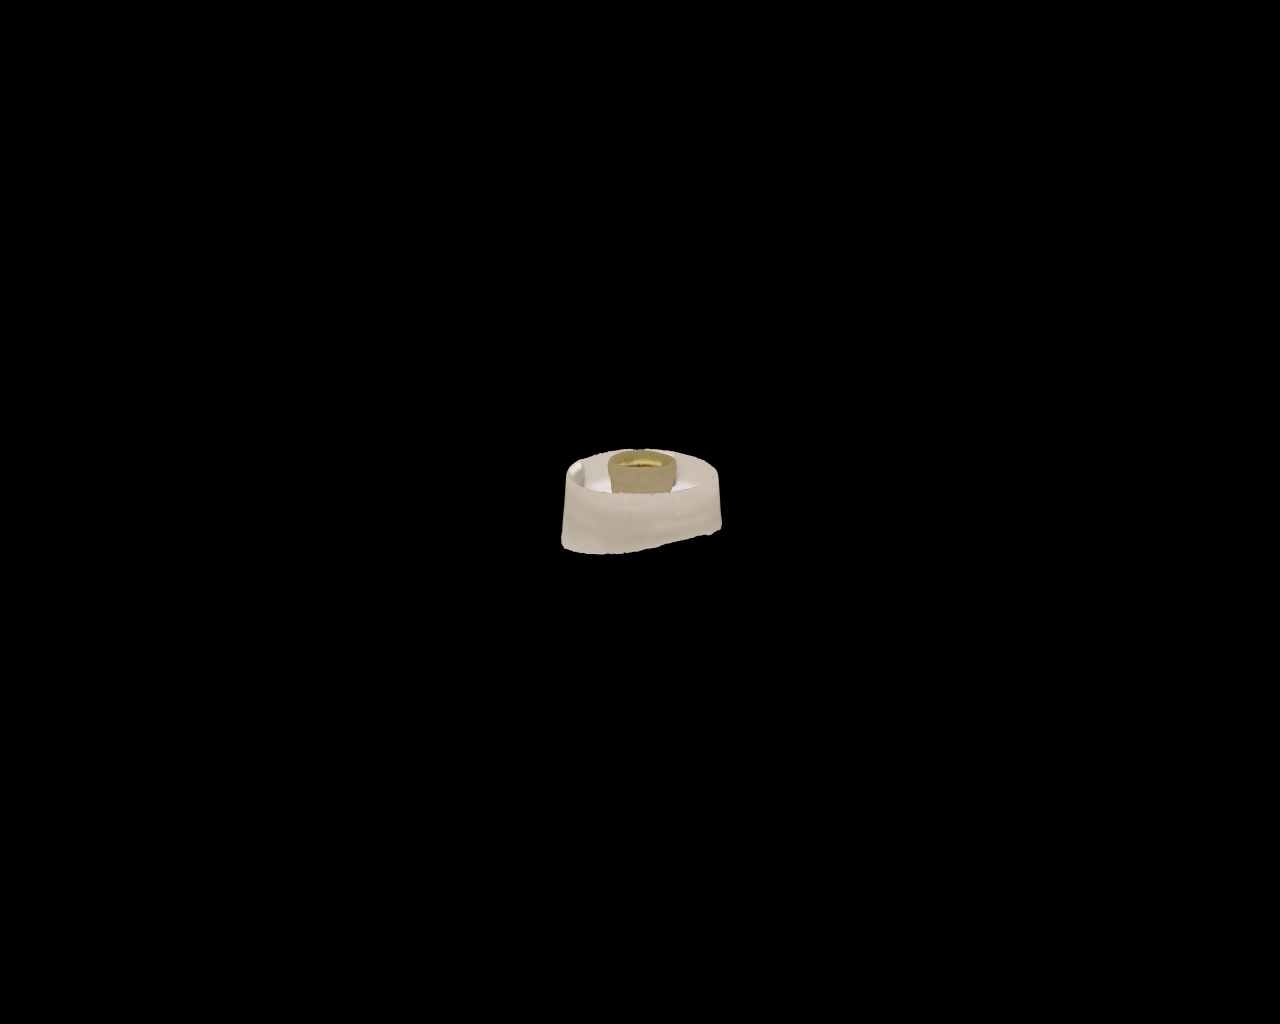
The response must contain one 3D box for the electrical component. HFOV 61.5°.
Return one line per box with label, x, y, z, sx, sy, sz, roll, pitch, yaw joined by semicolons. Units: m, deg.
electrical component;0.001;-0.003;0.650;0.099;0.064;0.099;0;20;0
